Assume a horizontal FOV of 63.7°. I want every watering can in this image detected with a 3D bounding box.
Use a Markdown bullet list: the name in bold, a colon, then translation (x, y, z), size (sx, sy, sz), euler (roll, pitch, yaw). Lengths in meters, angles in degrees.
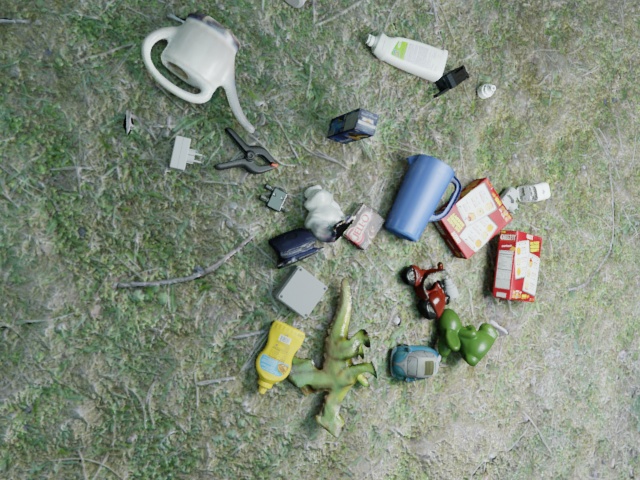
- **watering can**: translation (-0.281, -0.445, 1.338), size (0.345, 0.104, 0.226), euler (31, 79, -16)

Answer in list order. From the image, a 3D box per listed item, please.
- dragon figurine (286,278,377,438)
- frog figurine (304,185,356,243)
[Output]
- **dragon figurine**: translation (0.018, 0.333, 1.435), size (0.243, 0.121, 0.412), euler (-14, 84, -10)
- **frog figurine**: translation (0.004, -0.073, 1.441), size (0.161, 0.120, 0.139), euler (39, 49, 19)
